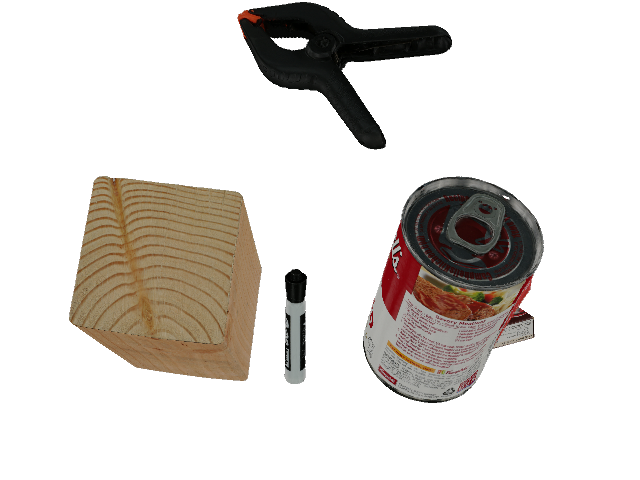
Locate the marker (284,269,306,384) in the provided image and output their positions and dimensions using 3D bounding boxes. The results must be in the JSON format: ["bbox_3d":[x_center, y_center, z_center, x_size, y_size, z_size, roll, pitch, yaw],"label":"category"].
[{"bbox_3d":[-0.022,0.076,0.935,0.020,0.121,0.020,1,36,-1],"label":"marker"}]

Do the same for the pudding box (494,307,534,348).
[{"bbox_3d":[0.235,0.121,1.526,0.113,0.039,0.090,-15,20,-16],"label":"pudding box"}]

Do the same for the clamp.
[{"bbox_3d":[0.016,-0.152,0.851,0.172,0.120,0.039,35,-25,22],"label":"clamp"}]

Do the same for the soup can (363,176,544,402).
[{"bbox_3d":[0.063,0.027,0.532,0.068,0.068,0.102,0,-39,-12],"label":"soup can"}]

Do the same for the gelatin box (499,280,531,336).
[{"bbox_3d":[0.100,0.035,0.783,0.089,0.030,0.073,22,47,22],"label":"gelatin box"}]

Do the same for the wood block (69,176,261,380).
[{"bbox_3d":[-0.093,0.034,0.703,0.090,0.091,0.206,7,-13,2],"label":"wood block"}]
